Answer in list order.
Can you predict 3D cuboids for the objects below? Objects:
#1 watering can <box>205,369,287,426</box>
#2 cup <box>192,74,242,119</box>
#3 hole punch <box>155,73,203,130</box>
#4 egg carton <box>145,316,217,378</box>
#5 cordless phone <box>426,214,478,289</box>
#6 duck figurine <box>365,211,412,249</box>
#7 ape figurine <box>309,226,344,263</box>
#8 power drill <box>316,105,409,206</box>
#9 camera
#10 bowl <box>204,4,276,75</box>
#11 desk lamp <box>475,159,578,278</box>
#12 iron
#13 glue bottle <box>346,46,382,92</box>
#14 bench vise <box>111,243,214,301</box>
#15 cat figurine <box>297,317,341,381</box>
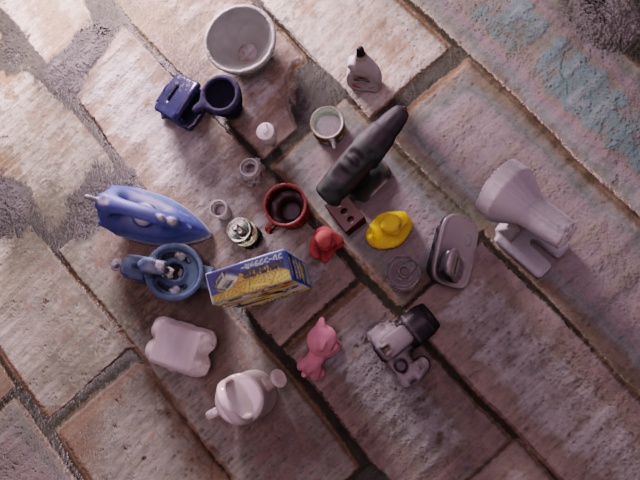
[{"bbox_3d":[-0.149,0.307,1.129,0.101,0.194,0.173,39,88,12],"label":"watering can"},{"bbox_3d":[-0.221,-0.304,1.284,0.117,0.095,0.091,-29,78,3],"label":"cup"},{"bbox_3d":[-0.321,-0.319,1.303,0.101,0.091,0.109,32,87,12],"label":"hole punch"},{"bbox_3d":[-0.297,0.229,1.226,0.150,0.069,0.107,14,83,10],"label":"egg carton"},{"bbox_3d":[0.264,0.016,1.119,0.094,0.185,0.148,10,83,10],"label":"cordless phone"},{"bbox_3d":[0.143,-0.026,1.194,0.104,0.086,0.077,-29,78,3],"label":"duck figurine"},{"bbox_3d":[0.011,0.004,1.205,0.077,0.092,0.076,-10,80,7],"label":"ape figurine"},{"bbox_3d":[0.092,-0.155,1.158,0.075,0.208,0.229,44,89,12],"label":"power drill"},{"bbox_3d":[0.181,0.203,1.145,0.137,0.101,0.143,-38,78,1],"label":"camera"},{"bbox_3d":[-0.174,-0.445,1.310,0.167,0.075,0.167,-1,81,8],"label":"bowl"},{"bbox_3d":[0.397,-0.040,1.094,0.203,0.214,0.118,43,89,12],"label":"desk lamp"},{"bbox_3d":[-0.373,-0.054,1.244,0.258,0.141,0.119,14,83,10],"label":"iron"},{"bbox_3d":[0.089,-0.365,1.209,0.078,0.173,0.037,7,82,10],"label":"glue bottle"},{"bbox_3d":[-0.342,0.071,1.180,0.207,0.220,0.121,-11,80,7],"label":"bench vise"},{"bbox_3d":[-0.004,0.223,1.160,0.067,0.118,0.128,29,86,12],"label":"cat figurine"}]
